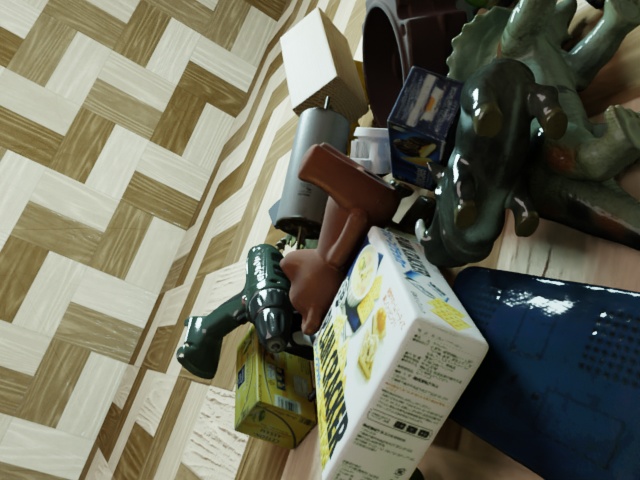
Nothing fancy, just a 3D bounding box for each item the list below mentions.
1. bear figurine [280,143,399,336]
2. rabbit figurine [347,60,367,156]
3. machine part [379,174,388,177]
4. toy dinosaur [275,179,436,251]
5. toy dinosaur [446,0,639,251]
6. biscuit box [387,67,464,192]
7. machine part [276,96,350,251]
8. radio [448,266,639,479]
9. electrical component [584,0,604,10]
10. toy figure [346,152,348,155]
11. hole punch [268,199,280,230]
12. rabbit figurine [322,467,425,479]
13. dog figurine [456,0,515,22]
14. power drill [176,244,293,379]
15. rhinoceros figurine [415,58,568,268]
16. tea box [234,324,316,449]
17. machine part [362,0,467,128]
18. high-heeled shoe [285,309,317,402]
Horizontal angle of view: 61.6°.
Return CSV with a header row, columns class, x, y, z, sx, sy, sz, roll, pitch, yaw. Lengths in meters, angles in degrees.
class,x,y,z,sx,sy,sz,roll,pitch,yaw
bear figurine,0.002,0.001,0.630,0.195,0.132,0.120,-57,0,17
rabbit figurine,0.053,-0.245,1.006,0.122,0.162,0.173,38,119,57
machine part,0.067,-0.098,0.858,0.139,0.084,0.039,-25,66,44
toy dinosaur,0.033,0.001,0.786,0.198,0.105,0.472,-64,21,-2
toy dinosaur,0.210,-0.104,0.491,0.192,0.131,0.405,116,161,-57
biscuit box,0.114,-0.109,0.584,0.202,0.059,0.062,45,-112,-77
machine part,-0.008,-0.091,0.740,0.079,0.079,0.243,-25,49,59
radio,0.172,0.098,0.390,0.131,0.073,0.230,-67,19,-6
electrical component,0.271,-0.313,0.579,0.058,0.115,0.134,-52,22,33
toy figure,0.006,-0.140,0.928,0.089,0.082,0.180,-58,-5,7
hole punch,-0.038,-0.058,1.054,0.115,0.092,0.142,-56,18,10
rabbit figurine,0.026,0.286,0.439,0.121,0.159,0.170,27,106,60
dog figurine,0.182,-0.377,0.790,0.108,0.191,0.219,-58,3,-20
power drill,-0.121,0.118,0.788,0.207,0.086,0.232,-46,26,26
rhinoceros figurine,0.128,-0.051,0.448,0.112,0.073,0.190,-108,19,-52
tea box,-0.069,0.209,0.793,0.068,0.098,0.170,-55,21,21
machine part,0.123,-0.235,0.737,0.201,0.087,0.201,-121,19,-65
high-heeled shoe,0.007,0.116,0.755,0.145,0.086,0.249,-53,26,13
